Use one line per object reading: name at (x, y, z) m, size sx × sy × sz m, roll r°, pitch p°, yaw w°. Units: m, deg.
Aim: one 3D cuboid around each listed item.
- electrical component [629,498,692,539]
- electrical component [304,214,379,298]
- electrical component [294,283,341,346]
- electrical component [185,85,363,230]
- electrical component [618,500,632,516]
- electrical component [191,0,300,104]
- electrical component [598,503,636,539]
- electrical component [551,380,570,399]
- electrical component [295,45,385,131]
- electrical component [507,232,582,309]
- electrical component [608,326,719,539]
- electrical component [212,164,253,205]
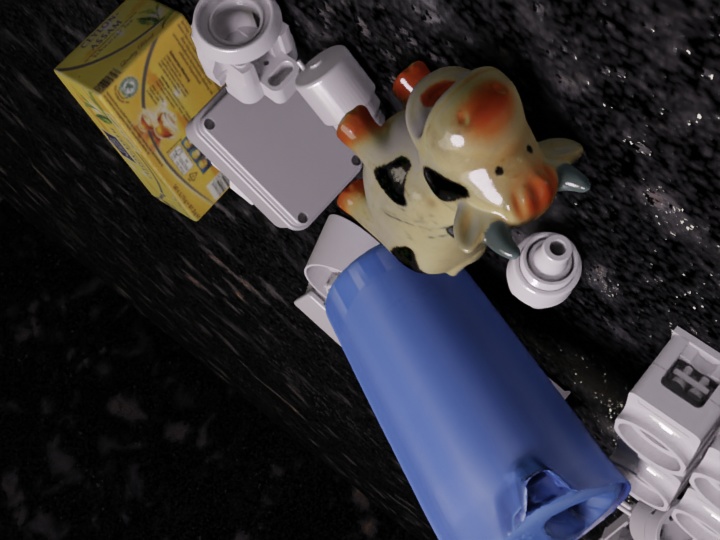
electrical component at (0.263, 0.220, 0.915) m, size 0.055 × 0.055 × 0.047 m, roll 45°, pitch 169°, yaw -14°
electrical component at (0.000, 0.000, 0.973) m, size 0.099 × 0.064 × 0.099 m, roll 26°, pitch 159°, yaw 11°
electrical component at (-0.015, 0.042, 1.123) m, size 0.100 × 0.048 × 0.100 m, roll 42°, pitch 166°, yaw -5°
electrical component at (-0.063, -0.091, 0.789) m, size 0.113 × 0.078 × 0.057 m, roll 45°, pitch 168°, yaw -15°
electrical component at (0.218, 0.200, 0.992) m, size 0.079 × 0.044 × 0.077 m, roll 32°, pitch 163°, yaw 33°
electrical component at (-0.076, -0.149, 0.695) m, size 0.078 × 0.058 × 0.057 m, roll 38°, pitch 169°, yaw 16°
electrical component at (0.256, 0.263, 1.017) m, size 0.042 × 0.064 × 0.081 m, roll 39°, pitch 124°, yaw 4°
electrical component at (0.133, 0.124, 0.950) m, size 0.079 × 0.063 × 0.121 m, roll 40°, pitch 166°, yaw 4°
electrical component at (-0.007, -0.105, 0.678) m, size 0.078 × 0.040 × 0.040 m, roll 49°, pitch 164°, yaw -29°
electrical component at (0.114, -0.003, 0.657) m, size 0.043 × 0.043 × 0.062 m, roll 39°, pitch 164°, yaw 10°
electrical component at (0.226, 0.123, 0.706) m, size 0.105 × 0.060 × 0.186 m, roll 35°, pitch 165°, yaw 22°
electrical component at (-0.088, -0.098, 0.873) m, size 0.062 × 0.061 × 0.096 m, roll 38°, pitch 166°, yaw 11°
